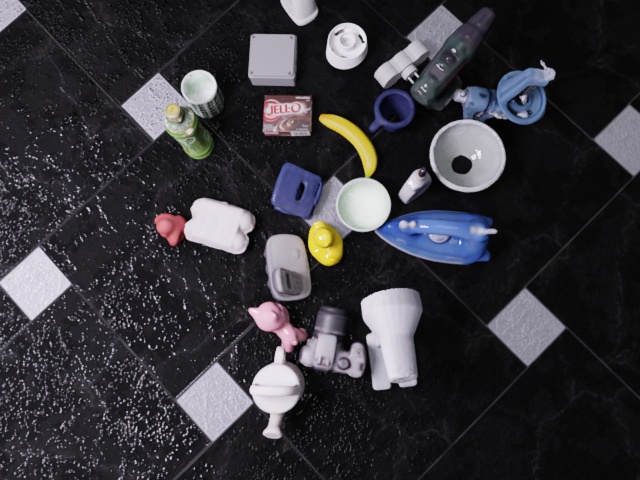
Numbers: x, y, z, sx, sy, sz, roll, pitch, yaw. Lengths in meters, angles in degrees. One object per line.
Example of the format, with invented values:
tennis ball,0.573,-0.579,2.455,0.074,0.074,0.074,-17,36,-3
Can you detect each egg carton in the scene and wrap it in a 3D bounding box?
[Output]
egg carton,-0.224,-0.033,1.289,0.150,0.069,0.107,15,82,5

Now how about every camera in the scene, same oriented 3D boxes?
camera,0.035,0.215,1.224,0.143,0.101,0.137,10,82,4

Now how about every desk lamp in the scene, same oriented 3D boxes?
desk lamp,0.152,0.206,1.164,0.118,0.213,0.203,-8,81,1

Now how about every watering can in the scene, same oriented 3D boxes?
watering can,-0.086,0.310,1.166,0.101,0.194,0.173,-18,81,0

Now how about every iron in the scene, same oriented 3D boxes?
iron,0.249,-0.018,1.232,0.258,0.141,0.119,5,81,3

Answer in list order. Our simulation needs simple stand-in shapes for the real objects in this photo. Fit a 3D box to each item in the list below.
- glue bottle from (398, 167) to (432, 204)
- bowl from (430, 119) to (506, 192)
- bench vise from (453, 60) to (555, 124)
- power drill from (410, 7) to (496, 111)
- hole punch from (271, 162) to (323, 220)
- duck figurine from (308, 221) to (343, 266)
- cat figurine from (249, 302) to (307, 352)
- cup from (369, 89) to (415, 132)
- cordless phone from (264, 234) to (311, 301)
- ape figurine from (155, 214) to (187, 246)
glue bottle,0.211,-0.127,1.235,0.078,0.173,0.037,-43,81,-4
bowl,0.325,-0.181,1.289,0.167,0.075,0.167,0,81,2
bench vise,0.403,-0.305,1.232,0.207,0.220,0.121,-14,80,0
power drill,0.282,-0.376,1.254,0.075,0.208,0.230,39,85,8
hole punch,-0.049,-0.109,1.284,0.101,0.091,0.109,18,82,5
duck figurine,0.012,0.005,1.266,0.077,0.086,0.104,-22,81,-1
cat figurine,-0.090,0.181,1.226,0.067,0.118,0.127,-44,82,-4
cup,0.157,-0.274,1.300,0.118,0.095,0.091,-42,82,-4
cordless phone,-0.075,0.054,1.211,0.094,0.185,0.147,-12,81,1
ape figurine,-0.338,-0.028,1.281,0.076,0.092,0.078,-16,81,0
